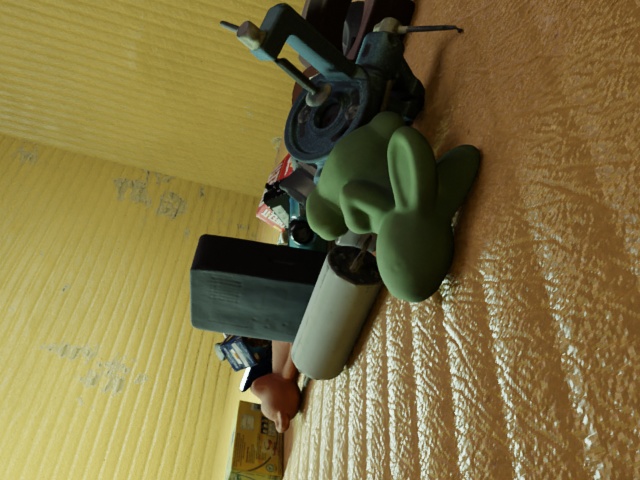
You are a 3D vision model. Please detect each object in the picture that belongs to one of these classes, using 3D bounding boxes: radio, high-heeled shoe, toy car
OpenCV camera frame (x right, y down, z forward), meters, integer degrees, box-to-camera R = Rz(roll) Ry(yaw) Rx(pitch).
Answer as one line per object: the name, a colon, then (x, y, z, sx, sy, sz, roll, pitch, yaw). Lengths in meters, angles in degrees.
radio: (-0.068, 0.077, 0.766, 0.073, 0.230, 0.131, -87, 10, -51)
high-heeled shoe: (0.070, -0.367, 1.062, 0.249, 0.086, 0.145, -77, -8, -46)
toy car: (-0.002, -0.003, 0.854, 0.109, 0.103, 0.161, -96, 7, -61)

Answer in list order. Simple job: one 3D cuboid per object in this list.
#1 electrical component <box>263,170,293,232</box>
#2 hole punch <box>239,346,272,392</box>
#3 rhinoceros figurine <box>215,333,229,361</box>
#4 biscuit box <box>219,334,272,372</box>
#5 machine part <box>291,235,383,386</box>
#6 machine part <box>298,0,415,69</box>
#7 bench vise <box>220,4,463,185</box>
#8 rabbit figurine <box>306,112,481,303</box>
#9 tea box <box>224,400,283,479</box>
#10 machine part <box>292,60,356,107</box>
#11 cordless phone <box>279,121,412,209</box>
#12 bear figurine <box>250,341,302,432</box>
electrical component: (-0.013, -0.068, 0.923, 0.114, 0.134, 0.058, 53, -153, -42)
hole punch: (-0.088, 0.267, 1.083, 0.116, 0.092, 0.142, -41, -24, -47)
rhinoceros figurine: (-0.138, 0.204, 1.160, 0.190, 0.112, 0.073, -28, -29, -43)
biscuit box: (-0.118, 0.172, 1.066, 0.059, 0.062, 0.203, -25, 13, 28)
machine part: (0.020, 0.094, 0.681, 0.079, 0.079, 0.243, -92, 18, -57)
machine part: (0.053, -0.356, 0.876, 0.201, 0.087, 0.201, 53, 131, 42)
bench vise: (0.017, -0.173, 0.574, 0.129, 0.240, 0.223, 27, 89, 48)
rabbit figurine: (0.081, -0.028, 0.499, 0.159, 0.121, 0.170, -60, 36, 36)
tea box: (-0.123, 0.396, 1.027, 0.170, 0.098, 0.068, -92, 18, -63)
machine part: (0.027, -0.187, 0.820, 0.180, 0.056, 0.179, 26, 125, 44)
cordless phone: (0.037, -0.120, 0.738, 0.147, 0.088, 0.184, 42, 118, 31)
bear figurine: (-0.080, 0.221, 0.942, 0.120, 0.132, 0.195, -164, 93, -85)
